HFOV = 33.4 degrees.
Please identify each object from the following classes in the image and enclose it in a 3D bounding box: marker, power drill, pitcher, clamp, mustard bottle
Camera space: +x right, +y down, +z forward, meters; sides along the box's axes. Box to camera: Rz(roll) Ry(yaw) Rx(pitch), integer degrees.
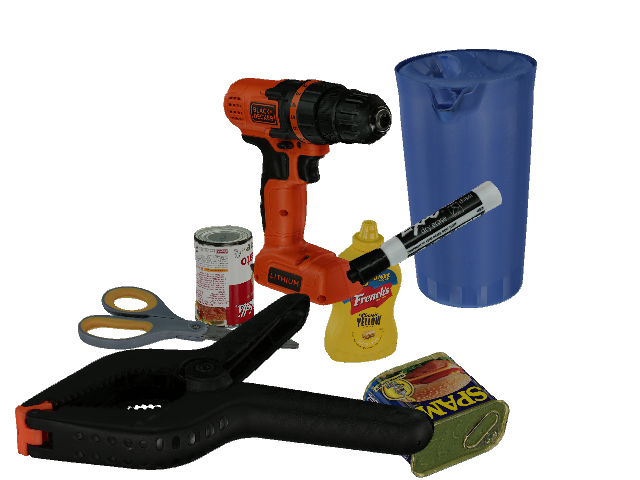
[{"bbox_3d":[0.070,-0.004,0.731,0.121,0.020,0.020,-30,7,-12],"label":"marker"},{"bbox_3d":[-0.007,-0.044,0.907,0.057,0.188,0.185,-17,21,-38],"label":"power drill"},{"bbox_3d":[0.149,-0.066,1.061,0.149,0.243,0.145,-14,25,-21],"label":"pitcher"},{"bbox_3d":[-0.063,0.080,0.595,0.209,0.036,0.165,-5,24,-19],"label":"clamp"},{"bbox_3d":[0.058,0.064,1.399,0.096,0.192,0.058,-4,24,-16],"label":"mustard bottle"}]

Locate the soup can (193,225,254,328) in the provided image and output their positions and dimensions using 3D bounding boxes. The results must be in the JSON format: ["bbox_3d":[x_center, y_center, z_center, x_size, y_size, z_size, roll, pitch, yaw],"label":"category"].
[{"bbox_3d":[-0.110,0.040,1.212,0.068,0.102,0.068,0,18,0],"label":"soup can"}]

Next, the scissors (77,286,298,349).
[{"bbox_3d":[-0.125,0.074,1.007,0.201,0.016,0.096,-1,33,-8],"label":"scissors"}]

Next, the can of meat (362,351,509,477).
[{"bbox_3d":[0.099,0.149,0.937,0.101,0.057,0.084,-15,36,-28],"label":"can of meat"}]
